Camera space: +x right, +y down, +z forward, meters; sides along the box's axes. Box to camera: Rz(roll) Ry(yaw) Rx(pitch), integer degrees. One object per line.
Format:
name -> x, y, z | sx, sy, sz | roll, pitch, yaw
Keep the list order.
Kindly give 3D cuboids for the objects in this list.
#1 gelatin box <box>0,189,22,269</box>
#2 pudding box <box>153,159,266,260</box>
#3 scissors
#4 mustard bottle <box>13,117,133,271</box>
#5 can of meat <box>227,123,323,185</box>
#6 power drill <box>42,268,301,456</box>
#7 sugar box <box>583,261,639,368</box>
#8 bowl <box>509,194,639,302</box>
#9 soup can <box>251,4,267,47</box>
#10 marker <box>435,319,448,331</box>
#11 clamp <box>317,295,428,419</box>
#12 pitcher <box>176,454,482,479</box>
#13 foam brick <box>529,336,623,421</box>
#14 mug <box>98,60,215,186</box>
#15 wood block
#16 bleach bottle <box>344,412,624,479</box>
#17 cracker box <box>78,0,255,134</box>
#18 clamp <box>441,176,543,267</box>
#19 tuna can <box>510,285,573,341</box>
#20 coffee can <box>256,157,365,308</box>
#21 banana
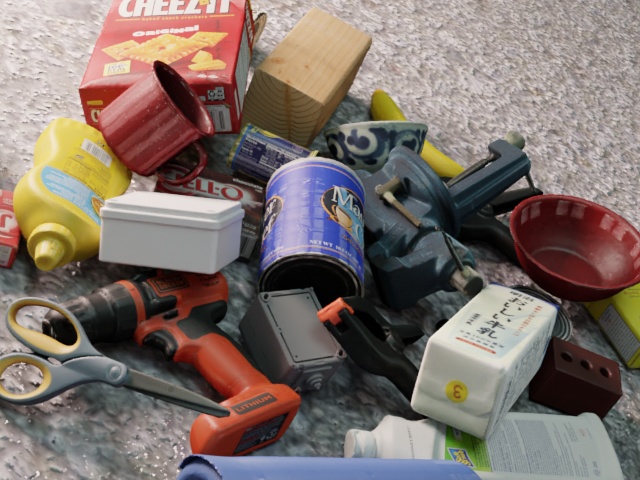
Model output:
gelatin box -> -0.312, -0.018, 0.958 | 0.089, 0.030, 0.073 | 14, 39, -16
pudding box -> -0.116, -0.033, 1.086 | 0.113, 0.039, 0.090 | 18, 38, -10
scissors -> -0.177, 0.118, 0.839 | 0.202, 0.016, 0.096 | 32, 74, 15
mustard bottle -> -0.232, -0.034, 0.985 | 0.096, 0.058, 0.191 | 39, 26, -23
can of meat -> -0.048, -0.085, 1.151 | 0.084, 0.057, 0.102 | 24, 3, 2
power drill -> -0.119, 0.103, 0.906 | 0.184, 0.057, 0.188 | -15, 53, -41
sugar box -> 0.356, 0.069, 1.243 | 0.093, 0.048, 0.176 | 0, 45, -30
bowl -> 0.283, 0.019, 1.193 | 0.162, 0.055, 0.162 | 8, 39, -7
soup can -> -0.127, -0.285, 1.359 | 0.102, 0.069, 0.068 | 32, 37, 5
marker -> 0.129, 0.123, 1.063 | 0.020, 0.020, 0.121 | 16, 38, -13
clamp -> 0.064, 0.108, 0.984 | 0.171, 0.039, 0.120 | 28, 25, -46
pitcher -> 0.015, 0.228, 0.782 | 0.242, 0.145, 0.149 | 4, 75, -31
foam brick -> 0.260, 0.144, 1.091 | 0.078, 0.051, 0.053 | 22, 37, -6
mug -> -0.157, -0.106, 1.051 | 0.117, 0.081, 0.093 | 55, 14, 5
wood block -> -0.017, -0.192, 1.294 | 0.090, 0.091, 0.205 | 28, 36, 2
bleach bottle -> 0.141, 0.192, 0.955 | 0.250, 0.068, 0.102 | 10, 37, -17
cracker box -> -0.164, -0.201, 1.186 | 0.164, 0.072, 0.213 | -1, 40, 3
clamp -> 0.194, -0.021, 1.262 | 0.209, 0.036, 0.164 | 12, 41, -21
tuna can -> 0.226, 0.090, 1.149 | 0.086, 0.034, 0.086 | 16, 38, -13
coffee can -> -0.007, 0.001, 1.050 | 0.102, 0.103, 0.140 | 17, 42, -13
banana -> 0.118, -0.124, 1.342 | 0.198, 0.037, 0.069 | 46, 27, 23
